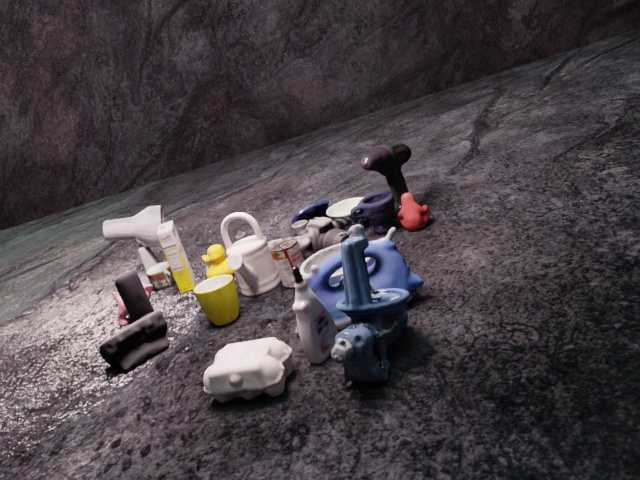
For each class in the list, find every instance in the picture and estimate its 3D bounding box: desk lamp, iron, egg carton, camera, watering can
[{"bbox_3d":[-0.516,0.021,1.647,0.203,0.214,0.117,-21,20,-5],"label":"desk lamp"},{"bbox_3d":[0.055,0.078,1.083,0.258,0.142,0.118,-21,20,-5],"label":"iron"},{"bbox_3d":[-0.121,0.222,0.972,0.150,0.069,0.107,-12,21,18],"label":"egg carton"},{"bbox_3d":[0.013,0.005,1.376,0.143,0.101,0.136,-31,23,-29],"label":"camera"},{"bbox_3d":[-0.167,0.029,1.338,0.101,0.194,0.172,-21,20,-5],"label":"watering can"}]

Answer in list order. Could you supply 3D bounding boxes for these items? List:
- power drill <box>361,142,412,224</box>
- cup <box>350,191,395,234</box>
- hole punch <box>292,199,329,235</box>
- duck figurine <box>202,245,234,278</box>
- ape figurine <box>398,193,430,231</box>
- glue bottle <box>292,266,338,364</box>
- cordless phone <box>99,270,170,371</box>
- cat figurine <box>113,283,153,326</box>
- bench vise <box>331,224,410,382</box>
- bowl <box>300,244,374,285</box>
[{"bbox_3d":[0.186,-0.152,1.471,0.075,0.209,0.230,-6,23,31],"label":"power drill"},{"bbox_3d":[0.140,-0.059,1.438,0.118,0.095,0.091,-22,20,-9],"label":"cup"},{"bbox_3d":[-0.026,-0.066,1.611,0.109,0.091,0.100,-26,21,-17],"label":"hole punch"},{"bbox_3d":[-0.263,0.052,1.525,0.104,0.086,0.077,-15,20,10],"label":"duck figurine"},{"bbox_3d":[0.225,-0.074,1.403,0.077,0.092,0.076,-7,23,30],"label":"ape figurine"},{"bbox_3d":[-0.017,0.123,0.985,0.037,0.173,0.078,-6,24,32],"label":"glue bottle"},{"bbox_3d":[-0.412,0.167,1.211,0.148,0.185,0.093,-33,24,-33],"label":"cordless phone"},{"bbox_3d":[-0.458,0.147,1.405,0.127,0.118,0.067,-6,24,33],"label":"cat figurine"},{"bbox_3d":[0.075,0.098,0.897,0.121,0.220,0.207,-14,21,15],"label":"bench vise"},{"bbox_3d":[0.046,0.069,1.214,0.167,0.075,0.167,-17,20,7],"label":"bowl"}]
